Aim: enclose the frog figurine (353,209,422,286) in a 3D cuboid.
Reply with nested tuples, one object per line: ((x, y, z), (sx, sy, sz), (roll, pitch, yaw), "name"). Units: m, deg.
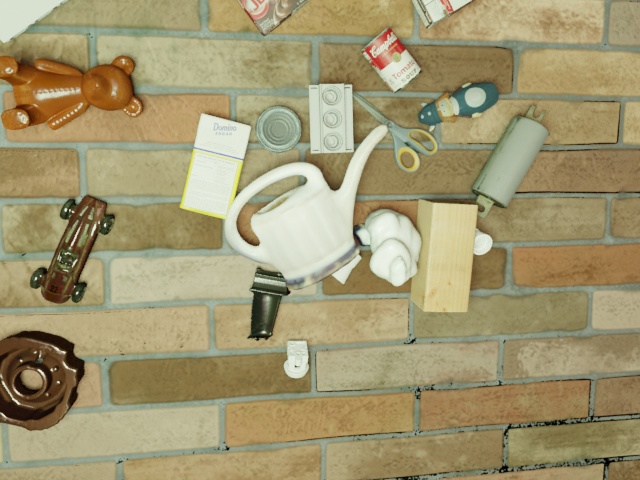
((0.138, 0.012, 0.948), (0.123, 0.160, 0.136), (-21, 101, -6), "frog figurine")

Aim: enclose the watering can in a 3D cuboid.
((0.003, -0.047, 0.931), (0.347, 0.105, 0.221), (-27, 108, 4), "watering can")
